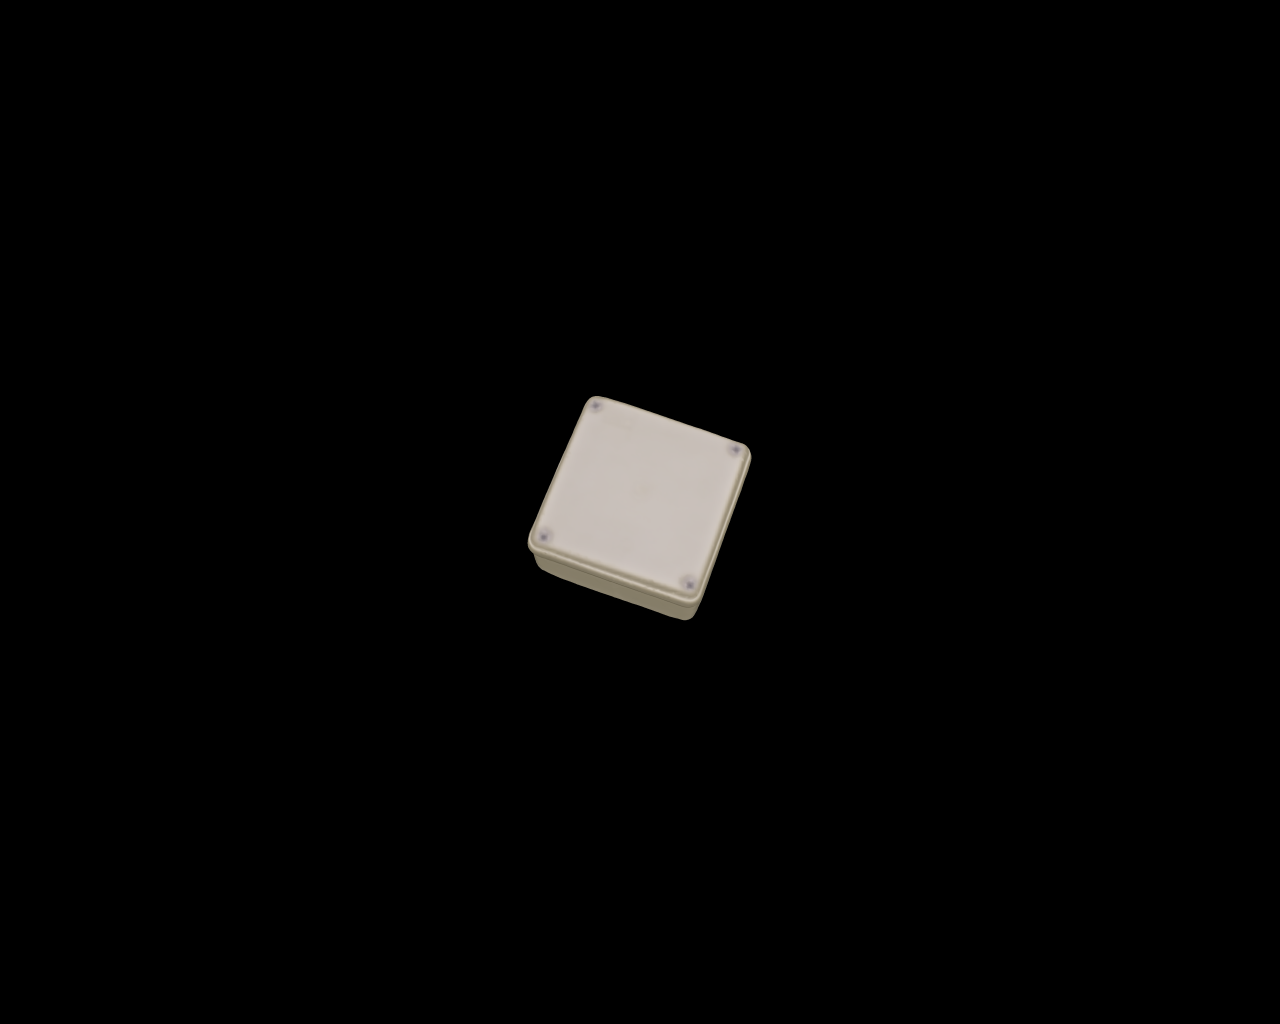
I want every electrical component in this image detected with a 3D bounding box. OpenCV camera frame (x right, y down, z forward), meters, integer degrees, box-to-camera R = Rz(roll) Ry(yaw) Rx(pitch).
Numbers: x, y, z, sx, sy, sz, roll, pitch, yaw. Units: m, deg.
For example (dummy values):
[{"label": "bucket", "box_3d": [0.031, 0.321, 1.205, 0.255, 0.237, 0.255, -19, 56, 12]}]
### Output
[{"label": "electrical component", "box_3d": [0.001, -0.003, 0.650, 0.109, 0.109, 0.056, 19, -19, 7]}]
